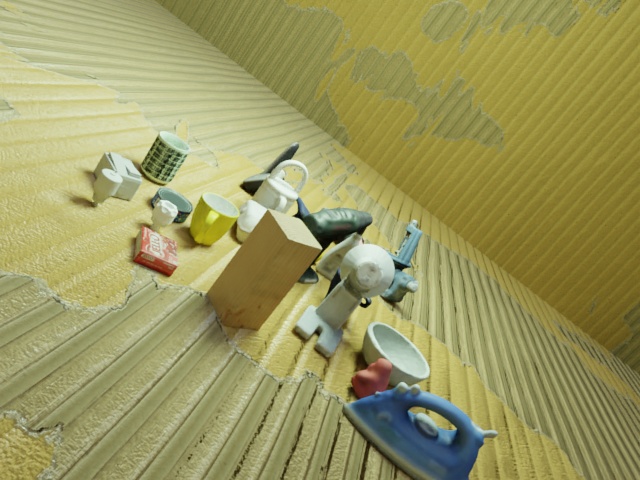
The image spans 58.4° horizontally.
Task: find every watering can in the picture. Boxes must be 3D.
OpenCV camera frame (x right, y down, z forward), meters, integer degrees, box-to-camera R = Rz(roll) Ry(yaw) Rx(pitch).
[{"bbox_3d":[-0.111,-0.132,1.513,0.101,0.194,0.172,19,26,-46],"label":"watering can"}]

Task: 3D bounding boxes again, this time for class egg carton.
[{"bbox_3d":[-0.154,-0.036,1.396,0.107,0.069,0.150,31,19,-20],"label":"egg carton"}]

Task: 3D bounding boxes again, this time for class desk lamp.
[{"bbox_3d":[0.066,0.114,1.212,0.118,0.213,0.203,38,18,2],"label":"desk lamp"}]

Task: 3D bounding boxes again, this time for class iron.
[{"bbox_3d":[0.183,0.329,1.024,0.258,0.141,0.118,36,18,-6],"label":"iron"}]

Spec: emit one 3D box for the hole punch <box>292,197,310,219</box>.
[{"bbox_3d":[-0.045,-0.056,1.618,0.101,0.091,0.108,29,20,-25],"label":"hole punch"}]

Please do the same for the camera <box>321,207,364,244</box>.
[{"bbox_3d":[0.071,-0.034,1.769,0.144,0.100,0.136,13,30,-52],"label":"camera"}]

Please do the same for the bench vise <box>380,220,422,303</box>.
[{"bbox_3d":[0.246,0.062,1.673,0.207,0.219,0.122,48,21,30],"label":"bench vise"}]

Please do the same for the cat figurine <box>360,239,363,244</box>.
[{"bbox_3d":[0.094,0.034,1.619,0.067,0.117,0.128,44,19,19],"label":"cat figurine"}]

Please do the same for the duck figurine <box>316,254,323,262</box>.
[{"bbox_3d":[-0.026,0.002,1.522,0.104,0.086,0.078,43,18,15],"label":"duck figurine"}]

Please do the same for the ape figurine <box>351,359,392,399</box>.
[{"bbox_3d":[0.107,0.268,1.110,0.078,0.092,0.076,29,20,-25],"label":"ape figurine"}]

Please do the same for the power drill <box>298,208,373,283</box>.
[{"bbox_3d":[0.013,0.005,1.387,0.075,0.208,0.230,46,20,26],"label":"power drill"}]

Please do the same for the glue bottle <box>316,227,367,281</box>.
[{"bbox_3d":[0.068,0.029,1.489,0.078,0.173,0.037,35,18,-8],"label":"glue bottle"}]

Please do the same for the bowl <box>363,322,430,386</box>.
[{"bbox_3d":[0.151,0.260,1.241,0.168,0.074,0.167,34,18,-12],"label":"bowl"}]

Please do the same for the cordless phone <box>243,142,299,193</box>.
[{"bbox_3d":[-0.135,-0.213,1.680,0.094,0.185,0.147,36,18,-4],"label":"cordless phone"}]

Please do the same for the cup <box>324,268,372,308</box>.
[{"bbox_3d":[0.063,0.135,1.348,0.117,0.095,0.092,48,20,29],"label":"cup"}]
